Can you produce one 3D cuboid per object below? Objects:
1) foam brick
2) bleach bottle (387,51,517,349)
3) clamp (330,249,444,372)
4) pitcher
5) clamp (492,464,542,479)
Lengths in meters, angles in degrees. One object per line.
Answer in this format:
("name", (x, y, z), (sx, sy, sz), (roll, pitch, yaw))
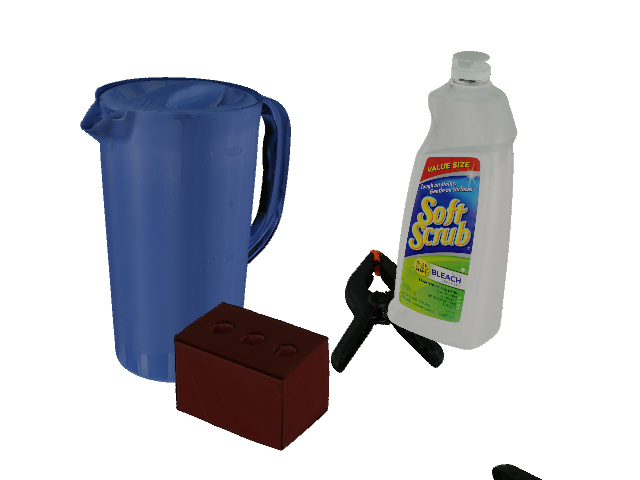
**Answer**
("foam brick", (-0.040, 0.078, 0.626), (0.078, 0.051, 0.052), (16, 28, 26))
("bleach bottle", (0.112, -0.036, 0.902), (0.103, 0.251, 0.067), (20, 33, 34))
("clamp", (0.079, 0.081, 1.191), (0.120, 0.171, 0.039), (7, -42, 1))
("pitcher", (-0.109, -0.012, 0.895), (0.149, 0.243, 0.145), (5, 20, 5))
("clamp", (0.218, 0.243, 0.830), (0.210, 0.036, 0.164), (0, 33, 26))
